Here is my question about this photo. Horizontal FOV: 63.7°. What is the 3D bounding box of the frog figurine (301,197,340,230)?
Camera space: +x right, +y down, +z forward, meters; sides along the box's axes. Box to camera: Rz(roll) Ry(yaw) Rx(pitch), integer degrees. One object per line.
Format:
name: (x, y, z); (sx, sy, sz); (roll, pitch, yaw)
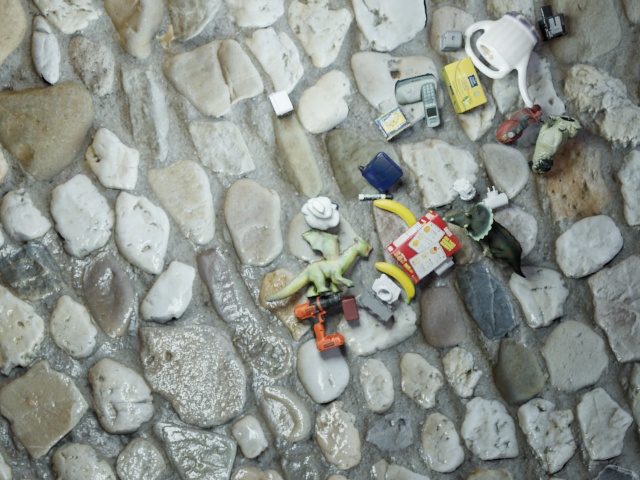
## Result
frog figurine: (0.005, -0.089, 1.776); (0.137, 0.160, 0.122); (29, 97, -5)

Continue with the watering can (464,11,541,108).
watering can: (0.654, -0.628, 1.750); (0.224, 0.104, 0.349); (-44, 84, 2)

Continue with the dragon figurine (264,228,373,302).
dragon figurine: (-0.008, 0.079, 1.843); (0.410, 0.121, 0.245); (-8, 80, -2)
